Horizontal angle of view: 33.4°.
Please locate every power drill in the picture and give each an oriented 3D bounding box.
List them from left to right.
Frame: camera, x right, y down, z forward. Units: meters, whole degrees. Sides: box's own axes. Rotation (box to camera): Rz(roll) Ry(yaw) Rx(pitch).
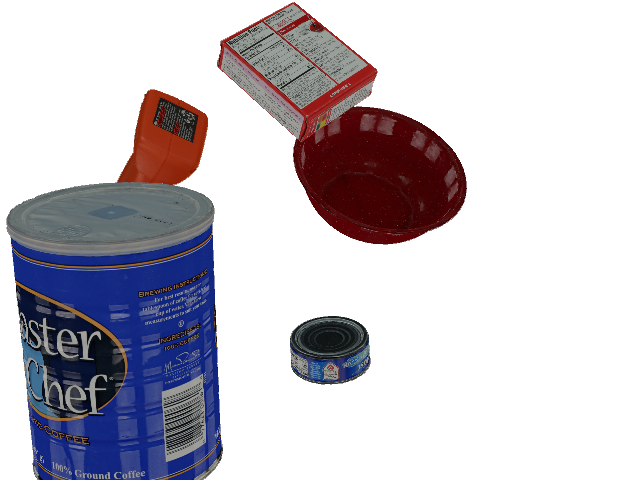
[{"bbox_3d":[-0.160,-0.016,0.870,0.057,0.188,0.184,25,30,-18],"label":"power drill"}]

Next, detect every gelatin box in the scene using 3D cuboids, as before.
[{"bbox_3d":[-0.017,-0.120,0.753,0.073,0.089,0.030,-37,-21,-31],"label":"gelatin box"}]

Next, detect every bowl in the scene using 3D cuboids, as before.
[{"bbox_3d":[0.049,-0.049,0.979,0.162,0.162,0.055,0,-41,-16],"label":"bowl"}]

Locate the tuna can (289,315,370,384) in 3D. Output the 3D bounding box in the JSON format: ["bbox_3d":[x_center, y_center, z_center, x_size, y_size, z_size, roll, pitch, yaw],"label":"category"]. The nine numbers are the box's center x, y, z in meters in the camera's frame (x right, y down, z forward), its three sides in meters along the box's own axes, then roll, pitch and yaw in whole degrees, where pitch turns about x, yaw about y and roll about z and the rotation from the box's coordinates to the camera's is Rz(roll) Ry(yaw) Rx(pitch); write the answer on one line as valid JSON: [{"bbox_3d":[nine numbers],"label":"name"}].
[{"bbox_3d":[0.010,0.115,1.134,0.086,0.034,0.086,-3,27,1],"label":"tuna can"}]

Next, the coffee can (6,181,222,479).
[{"bbox_3d":[-0.104,0.050,0.557,0.103,0.140,0.103,0,19,0],"label":"coffee can"}]
